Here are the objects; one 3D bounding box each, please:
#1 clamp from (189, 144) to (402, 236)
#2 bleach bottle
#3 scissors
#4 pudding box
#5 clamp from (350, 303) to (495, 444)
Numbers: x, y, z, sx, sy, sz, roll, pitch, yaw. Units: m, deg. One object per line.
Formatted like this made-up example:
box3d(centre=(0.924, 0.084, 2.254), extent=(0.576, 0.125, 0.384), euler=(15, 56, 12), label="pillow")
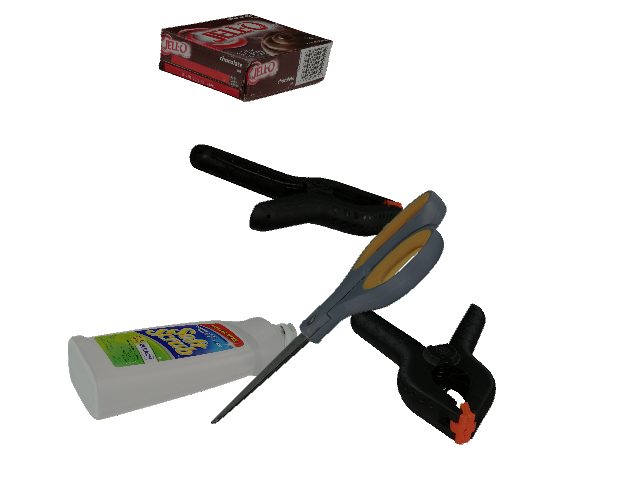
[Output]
box3d(centre=(-0.008, -0.034, 1.004), extent=(0.209, 0.036, 0.165), euler=(12, 20, -25), label="clamp")
box3d(centre=(-0.146, 0.128, 1.195), extent=(0.250, 0.068, 0.103), euler=(-11, 32, -27), label="bleach bottle")
box3d(centre=(0.007, 0.050, 0.637), extent=(0.016, 0.202, 0.096), euler=(42, 0, -14), label="scissors")
box3d(centre=(-0.059, -0.148, 0.850), extent=(0.090, 0.039, 0.113), euler=(24, 27, 28), label="pudding box")
box3d(centre=(0.106, 0.101, 0.887), extent=(0.120, 0.039, 0.171), euler=(-10, 35, -15), label="clamp")
